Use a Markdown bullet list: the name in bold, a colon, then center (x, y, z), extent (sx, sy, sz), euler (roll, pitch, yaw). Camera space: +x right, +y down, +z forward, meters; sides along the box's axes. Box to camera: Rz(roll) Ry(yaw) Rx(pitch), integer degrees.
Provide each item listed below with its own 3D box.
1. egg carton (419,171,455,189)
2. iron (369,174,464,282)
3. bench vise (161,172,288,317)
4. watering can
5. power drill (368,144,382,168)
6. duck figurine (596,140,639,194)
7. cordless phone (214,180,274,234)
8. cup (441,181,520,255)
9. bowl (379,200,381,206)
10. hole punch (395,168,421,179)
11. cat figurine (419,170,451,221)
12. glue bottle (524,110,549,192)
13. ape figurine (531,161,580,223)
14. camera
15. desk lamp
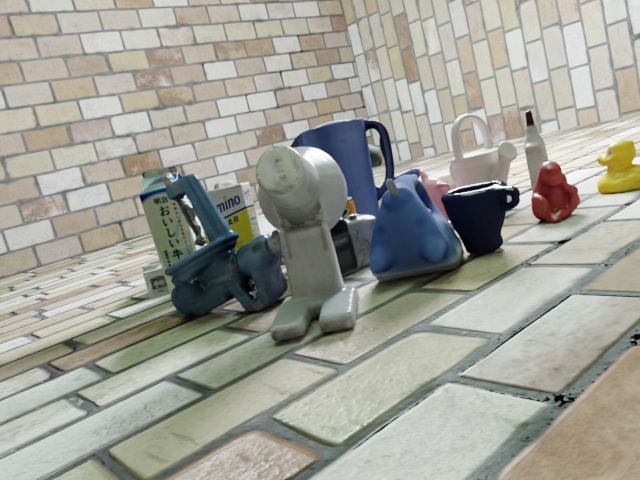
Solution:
- **egg carton**: center (0.281, -0.124, 1.402), extent (0.150, 0.069, 0.107), euler (-17, 9, -19)
- **iron**: center (0.137, -0.034, 0.828), extent (0.118, 0.141, 0.259), euler (-11, 9, 20)
- **bench vise**: center (-0.142, -0.004, 0.837), extent (0.207, 0.220, 0.121), euler (-13, 9, 8)
- **watering can**: center (0.312, -0.151, 1.115), extent (0.172, 0.194, 0.101), euler (-6, 12, 44)
- **power drill**: center (0.060, -0.156, 1.507), extent (0.229, 0.208, 0.076), euler (-13, 9, 10)
- **duck figurine**: center (0.532, -0.132, 0.993), extent (0.104, 0.086, 0.078), euler (-8, 11, 36)
- **cordless phone**: center (-0.155, -0.051, 1.269), extent (0.093, 0.185, 0.148), euler (-5, 13, 46)
- **cup**: center (0.233, -0.029, 0.798), extent (0.092, 0.095, 0.117), euler (-21, 11, -35)
- **bowl**: center (0.097, -0.076, 1.383), extent (0.167, 0.075, 0.167), euler (-14, 9, 2)
- **hole punch**: center (0.215, -0.137, 1.527), extent (0.109, 0.091, 0.100), euler (-20, 10, -30)
- **cat figurine**: center (0.206, -0.074, 1.051), extent (0.067, 0.118, 0.128), euler (-14, 9, 4)
- **glue bottle**: center (0.395, -0.150, 1.044), extent (0.037, 0.173, 0.078), euler (-10, 10, 25)
- **ape figurine**: center (0.367, -0.079, 0.905), extent (0.077, 0.092, 0.076), euler (-13, 9, 6)
- **camera**: center (0.009, 0.003, 0.937), extent (0.143, 0.101, 0.136), euler (-21, 11, -36)
- **desk lamp**: center (-0.018, -0.012, 0.707), extent (0.118, 0.213, 0.203), euler (-13, 9, 7)
